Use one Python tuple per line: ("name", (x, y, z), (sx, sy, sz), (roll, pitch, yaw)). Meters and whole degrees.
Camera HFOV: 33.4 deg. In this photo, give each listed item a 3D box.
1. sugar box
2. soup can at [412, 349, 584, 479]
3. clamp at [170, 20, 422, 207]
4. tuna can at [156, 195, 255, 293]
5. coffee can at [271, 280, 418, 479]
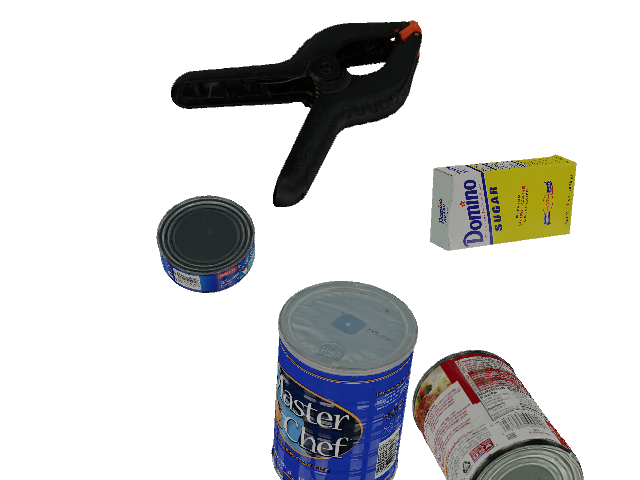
("sugar box", (0.216, -0.045, 1.258), (0.176, 0.093, 0.048), (-9, 20, -26))
("soup can", (0.098, 0.115, 0.603), (0.068, 0.068, 0.102), (0, 22, -12))
("clamp", (0.004, -0.088, 0.684), (0.171, 0.120, 0.039), (-25, -25, -18))
("tuna can", (-0.100, 0.004, 0.944), (0.086, 0.086, 0.034), (0, -37, 0))
("coffee can", (0.016, 0.117, 0.820), (0.103, 0.140, 0.103), (3, 35, -2))
